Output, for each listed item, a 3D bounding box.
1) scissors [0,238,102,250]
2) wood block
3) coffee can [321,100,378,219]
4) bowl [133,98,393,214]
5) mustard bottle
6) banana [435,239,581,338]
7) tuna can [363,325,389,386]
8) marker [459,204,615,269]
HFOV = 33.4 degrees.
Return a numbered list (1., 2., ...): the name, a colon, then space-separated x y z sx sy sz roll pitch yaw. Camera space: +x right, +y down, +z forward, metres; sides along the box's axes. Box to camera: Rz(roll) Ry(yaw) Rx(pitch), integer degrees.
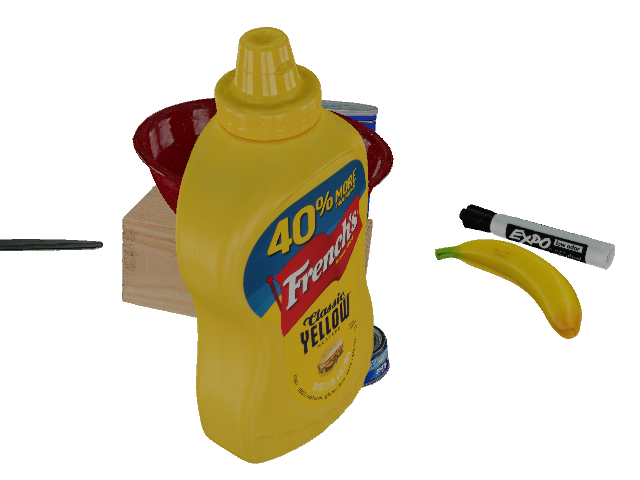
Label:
1. scissors: -0.290 0.011 0.875 0.202 0.016 0.096 6 23 5
2. wood block: -0.066 0.019 0.964 0.206 0.090 0.090 11 28 11
3. coffee can: 0.006 -0.077 1.150 0.103 0.140 0.103 4 12 -1
4. bowl: -0.037 -0.037 0.673 0.162 0.055 0.162 5 27 -3
5. mustard bottle: -0.017 0.000 0.451 0.058 0.192 0.096 26 47 32
6. banana: 0.200 0.040 1.057 0.069 0.037 0.198 -34 36 -19
7. tuna can: 0.030 0.120 1.133 0.086 0.034 0.086 -5 26 2
8. marker: 0.158 -0.004 0.794 0.121 0.020 0.020 19 10 32
